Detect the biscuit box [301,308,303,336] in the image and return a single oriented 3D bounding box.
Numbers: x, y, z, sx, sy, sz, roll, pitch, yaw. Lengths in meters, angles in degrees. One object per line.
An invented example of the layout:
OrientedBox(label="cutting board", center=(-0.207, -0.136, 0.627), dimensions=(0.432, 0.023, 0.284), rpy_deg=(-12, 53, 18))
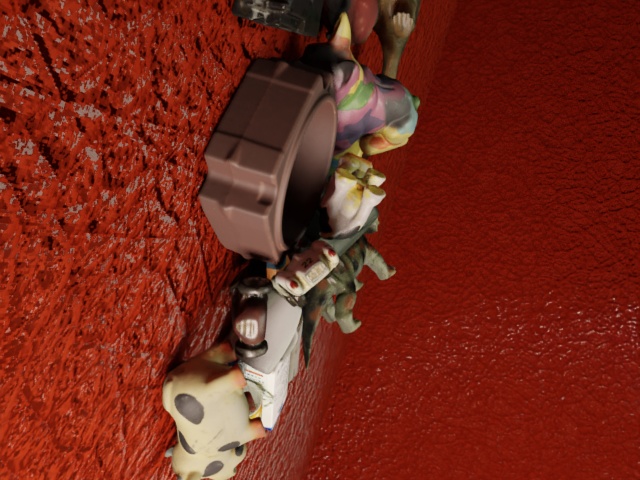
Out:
OrientedBox(label="biscuit box", center=(-0.032, 0.128, 1.111), dimensions=(0.202, 0.059, 0.062), rpy_deg=(-39, 144, -70))

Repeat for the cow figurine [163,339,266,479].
OrientedBox(label="cow figurine", center=(-0.135, 0.221, 0.637), dimensions=(0.086, 0.127, 0.194), rpy_deg=(-123, -161, -51))

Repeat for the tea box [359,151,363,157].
OrientedBox(label="tea box", center=(0.046, -0.191, 0.965), dimensions=(0.098, 0.068, 0.169), rpy_deg=(-44, 151, -69))

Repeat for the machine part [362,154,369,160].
OrientedBox(label="machine part", center=(0.090, -0.240, 1.141), dimensions=(0.179, 0.056, 0.179), rpy_deg=(16, 90, -80))

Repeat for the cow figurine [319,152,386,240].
OrientedBox(label="cow figurine", center=(0.038, -0.059, 0.721), dimensions=(0.098, 0.068, 0.167), rpy_deg=(-62, -175, 22))

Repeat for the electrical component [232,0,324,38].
OrientedBox(label="electrical component", center=(-0.026, -0.262, 0.522), dimensions=(0.134, 0.058, 0.114), rpy_deg=(-45, 153, -66))

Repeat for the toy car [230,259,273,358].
OrientedBox(label="toy car", center=(-0.085, 0.065, 0.665), dimensions=(0.202, 0.053, 0.089), rpy_deg=(-110, -159, -70))

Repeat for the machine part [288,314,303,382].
OrientedBox(label="machine part", center=(-0.073, 0.184, 0.957), dimensions=(0.243, 0.079, 0.079), rpy_deg=(96, 16, -46))

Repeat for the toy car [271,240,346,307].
OrientedBox(label="toy car", center=(-0.020, 0.042, 0.667), dimensions=(0.073, 0.056, 0.201), rpy_deg=(-40, 179, -10))

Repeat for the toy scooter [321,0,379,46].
OrientedBox(label="toy scooter", center=(0.033, -0.322, 0.673), dimensions=(0.135, 0.075, 0.183), rpy_deg=(-61, 162, -46))

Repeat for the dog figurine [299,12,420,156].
OrientedBox(label="dog figurine", center=(0.053, -0.200, 0.713), dimensions=(0.219, 0.192, 0.108), rpy_deg=(95, -12, -75))

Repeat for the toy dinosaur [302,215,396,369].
OrientedBox(label="toy dinosaur", center=(0.032, 0.049, 1.040), dimensions=(0.192, 0.131, 0.405), rpy_deg=(60, 32, -14))

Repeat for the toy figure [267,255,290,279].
OrientedBox(label="toy figure", center=(-0.069, 0.050, 0.807), dimensions=(0.058, 0.064, 0.154), rpy_deg=(-24, 142, -18))

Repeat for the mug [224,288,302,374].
OrientedBox(label="mug", center=(-0.068, 0.131, 0.773), dimensions=(0.109, 0.081, 0.107), rpy_deg=(36, 86, -39))

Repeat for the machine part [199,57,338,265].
OrientedBox(label="machine part", center=(-0.048, -0.086, 0.620), dimensions=(0.201, 0.087, 0.201), rpy_deg=(81, 29, -65))

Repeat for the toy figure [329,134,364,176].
OrientedBox(label="toy figure", center=(0.028, -0.146, 0.886), dimensions=(0.082, 0.089, 0.180), rpy_deg=(-56, 162, -74))

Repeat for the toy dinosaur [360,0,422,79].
OrientedBox(label="toy dinosaur", center=(0.126, -0.405, 0.908), dimensions=(0.198, 0.105, 0.470), rpy_deg=(-61, 163, -44))

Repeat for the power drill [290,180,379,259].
OrientedBox(label="power drill", center=(-0.002, -0.003, 0.870), dimensions=(0.232, 0.086, 0.207), rpy_deg=(-41, 157, -7))
